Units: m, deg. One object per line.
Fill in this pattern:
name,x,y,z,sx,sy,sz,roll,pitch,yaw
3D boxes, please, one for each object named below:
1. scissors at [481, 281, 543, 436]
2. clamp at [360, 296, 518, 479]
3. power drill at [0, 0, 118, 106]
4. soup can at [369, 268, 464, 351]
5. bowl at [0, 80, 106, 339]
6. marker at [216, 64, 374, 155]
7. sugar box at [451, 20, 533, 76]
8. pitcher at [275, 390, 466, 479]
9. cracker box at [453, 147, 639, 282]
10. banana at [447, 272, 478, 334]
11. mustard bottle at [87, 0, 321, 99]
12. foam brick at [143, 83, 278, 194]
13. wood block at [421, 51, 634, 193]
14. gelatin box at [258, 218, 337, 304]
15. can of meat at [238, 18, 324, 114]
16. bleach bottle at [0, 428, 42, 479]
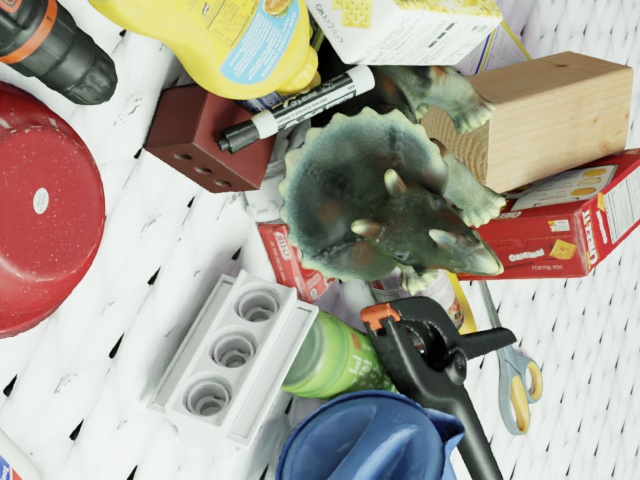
scissors,0.210,0.113,1.165,0.096,0.016,0.202,-25,108,-51
clamp,0.106,0.118,0.894,0.209,0.036,0.164,33,51,-41
power drill,-0.171,-0.197,0.659,0.184,0.057,0.187,40,57,-48
soup can,0.081,0.040,0.961,0.068,0.069,0.102,-53,127,-39
bowl,-0.182,-0.020,0.638,0.161,0.055,0.162,4,84,-52
marker,-0.018,-0.091,0.748,0.121,0.020,0.020,-27,113,-14
sugar box,0.163,-0.183,1.094,0.176,0.048,0.093,39,64,-41
pitcher,0.055,0.245,0.866,0.145,0.149,0.242,-65,146,-34
cracker box,0.231,-0.025,1.078,0.213,0.164,0.072,-32,111,-48
banana,0.108,0.016,1.001,0.037,0.070,0.198,-27,127,-12
mustard bottle,-0.060,-0.149,0.708,0.191,0.058,0.096,33,81,-47
foam brick,-0.079,-0.073,0.775,0.078,0.053,0.051,34,62,-45
wood block,0.204,-0.119,1.049,0.205,0.091,0.090,-19,120,-33
gelatin box,-0.006,0.001,0.880,0.089,0.030,0.073,-41,121,-46
can of meat,-0.052,-0.150,0.810,0.083,0.058,0.102,43,56,-39
bleach bottle,-0.208,0.133,0.594,0.250,0.068,0.102,49,53,-42
